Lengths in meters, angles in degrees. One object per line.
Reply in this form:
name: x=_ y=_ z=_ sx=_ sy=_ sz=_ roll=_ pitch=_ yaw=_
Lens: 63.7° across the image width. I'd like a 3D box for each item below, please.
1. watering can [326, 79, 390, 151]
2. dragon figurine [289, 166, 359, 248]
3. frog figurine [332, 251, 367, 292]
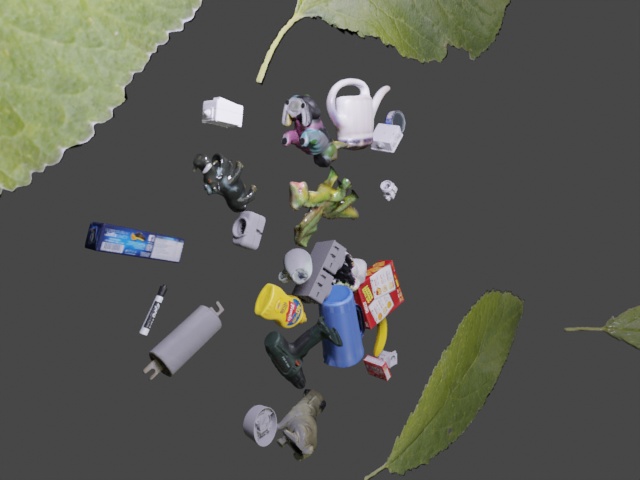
watering can: x=0.137 y=-0.406 z=1.667 sx=0.351 sy=0.104 sz=0.222 roll=-18 pitch=109 yaw=-48
dragon figurine: x=0.005 y=-0.079 z=1.562 sx=0.244 sy=0.124 sz=0.403 roll=-45 pitch=150 yaw=-8
frog figurine: x=0.088 y=0.099 z=1.674 sx=0.138 sy=0.122 sz=0.160 roll=60 pitch=13 yaw=3
